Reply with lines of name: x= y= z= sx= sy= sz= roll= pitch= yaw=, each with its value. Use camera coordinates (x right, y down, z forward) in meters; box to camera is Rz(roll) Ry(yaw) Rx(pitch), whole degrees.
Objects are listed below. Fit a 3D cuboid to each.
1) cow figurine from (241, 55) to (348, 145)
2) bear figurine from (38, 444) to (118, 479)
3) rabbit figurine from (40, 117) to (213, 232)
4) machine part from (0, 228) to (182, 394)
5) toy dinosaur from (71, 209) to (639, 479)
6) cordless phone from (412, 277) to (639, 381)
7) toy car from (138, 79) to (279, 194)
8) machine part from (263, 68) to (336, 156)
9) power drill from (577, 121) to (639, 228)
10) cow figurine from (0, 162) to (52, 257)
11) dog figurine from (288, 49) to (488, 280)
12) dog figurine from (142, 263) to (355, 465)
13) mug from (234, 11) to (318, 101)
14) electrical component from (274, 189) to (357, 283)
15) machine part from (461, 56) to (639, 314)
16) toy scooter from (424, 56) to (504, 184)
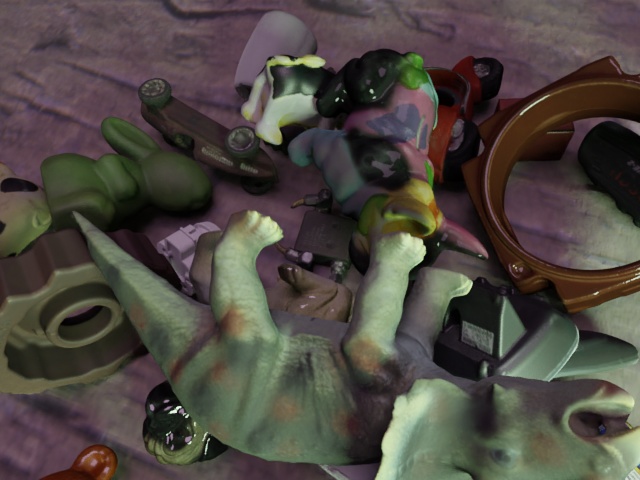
cow figurine: x=0.007 y=-0.149 z=0.591 sx=0.167 sy=0.098 sz=0.068 roll=4 pitch=39 yaw=-31
bear figurine: x=-0.261 y=0.241 z=0.419 sx=0.196 sy=0.131 sz=0.120 roll=-18 pitch=68 yaw=2
rabbit figurine: x=-0.213 y=-0.055 z=0.607 sx=0.170 sy=0.121 sz=0.159 roll=-14 pitch=51 yaw=-23
machine part: x=-0.217 y=0.063 z=0.486 sx=0.179 sy=0.179 sz=0.056 roll=-31 pitch=59 yaw=-12
toy dinosaur: x=-0.019 y=0.088 z=0.373 sx=0.405 sy=0.131 sz=0.192 roll=6 pitch=71 yaw=18
cordless phone: x=0.180 y=0.081 z=0.485 sx=0.184 sy=0.147 sz=0.088 roll=5 pitch=97 yaw=-28
toy car: x=-0.134 y=-0.117 z=0.628 sx=0.202 sy=0.089 sz=0.053 roll=33 pitch=68 yaw=20
machine part: x=-0.012 y=-0.161 z=0.670 sx=0.139 sy=0.039 sz=0.084 roll=-39 pitch=69 yaw=-17
power drill: x=0.391 y=-0.081 z=0.514 sx=0.086 sy=0.207 sz=0.232 roll=1 pitch=36 yaw=-46
cow figurine: x=-0.372 y=0.015 z=0.585 sx=0.127 sy=0.085 sz=0.195 roll=25 pitch=65 yaw=25
dog figurine: x=0.075 y=-0.067 z=0.491 sx=0.191 sy=0.108 sz=0.219 roll=-55 pitch=39 yaw=11
dog figurine: x=-0.057 y=0.119 z=0.492 sx=0.173 sy=0.121 sz=0.190 roll=11 pitch=76 yaw=16
mug: x=-0.071 y=-0.225 z=0.693 sx=0.110 sy=0.080 sz=0.107 roll=10 pitch=66 yaw=40
electrical component: x=0.000 y=-0.003 z=0.573 sx=0.078 sy=0.045 sz=0.102 roll=16 pitch=63 yaw=16
machine part: x=0.251 y=-0.049 z=0.498 sx=0.201 sy=0.087 sz=0.201 roll=-27 pitch=66 yaw=22
toy scooter: x=0.128 y=-0.148 z=0.626 sx=0.135 sy=0.075 sz=0.184 roll=14 pitch=63 yaw=19
